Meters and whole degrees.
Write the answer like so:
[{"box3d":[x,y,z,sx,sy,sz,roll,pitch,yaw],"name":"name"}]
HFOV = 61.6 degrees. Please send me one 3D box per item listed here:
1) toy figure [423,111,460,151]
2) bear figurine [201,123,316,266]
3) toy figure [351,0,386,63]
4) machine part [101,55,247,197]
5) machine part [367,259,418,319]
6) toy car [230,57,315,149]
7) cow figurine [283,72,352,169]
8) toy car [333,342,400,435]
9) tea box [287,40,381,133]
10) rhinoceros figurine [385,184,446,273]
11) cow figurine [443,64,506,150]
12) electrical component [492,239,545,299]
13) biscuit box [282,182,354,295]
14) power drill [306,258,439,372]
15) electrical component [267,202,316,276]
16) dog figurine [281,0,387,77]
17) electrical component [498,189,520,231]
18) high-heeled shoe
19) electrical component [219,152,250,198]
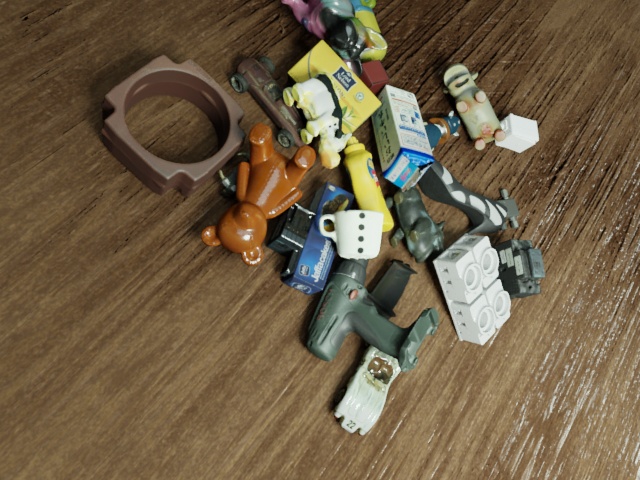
[{"box3d":[0.246,-0.233,1.164,0.058,0.064,0.154,34,49,31],"name":"toy figure"},{"box3d":[-0.104,-0.069,0.873,0.120,0.132,0.196,29,61,1],"name":"bear figurine"},{"box3d":[0.088,-0.462,1.152,0.089,0.082,0.180,-8,75,-27],"name":"toy figure"},{"box3d":[-0.245,-0.189,0.905,0.201,0.087,0.201,43,61,-5],"name":"machine part"},{"box3d":[0.123,0.095,1.005,0.084,0.039,0.139,41,73,-3],"name":"machine part"},{"box3d":[-0.082,-0.263,1.025,0.089,0.053,0.202,-41,92,-32],"name":"toy car"},{"box3d":[0.010,-0.220,0.992,0.098,0.068,0.167,-30,102,-22],"name":"cow figurine"},{"box3d":[0.093,0.239,0.936,0.073,0.056,0.202,38,62,-10],"name":"toy car"},{"box3d":[0.026,-0.290,1.055,0.169,0.068,0.098,45,90,-4],"name":"tea box"},{"box3d":[0.196,-0.021,1.068,0.112,0.073,0.190,-21,81,-40],"name":"rhinoceros figurine"},{"box3d":[0.342,-0.307,1.209,0.194,0.085,0.127,57,19,-13],"name":"cow figurine"},{"box3d":[0.392,0.062,1.092,0.058,0.134,0.115,1,76,-24],"name":"electrical component"},{"box3d":[-0.002,-0.003,0.971,0.063,0.059,0.202,27,64,-15],"name":"biscuit box"},{"box3d":[0.092,0.116,0.913,0.208,0.085,0.232,23,66,27],"name":"power drill"},{"box3d":[-0.057,0.001,0.938,0.048,0.075,0.119,29,66,-16],"name":"electrical component"},{"box3d":[0.036,-0.431,1.067,0.219,0.108,0.191,48,20,-1],"name":"dog figurine"},{"box3d":[0.415,-0.068,1.209,0.063,0.021,0.094,-6,77,-26],"name":"electrical component"},{"box3d":[0.303,-0.114,1.134,0.145,0.086,0.248,-34,100,-23],"name":"high-heeled shoe"},{"box3d":[-0.135,-0.107,0.951,0.078,0.045,0.102,44,61,-4],"name":"electrical component"}]
